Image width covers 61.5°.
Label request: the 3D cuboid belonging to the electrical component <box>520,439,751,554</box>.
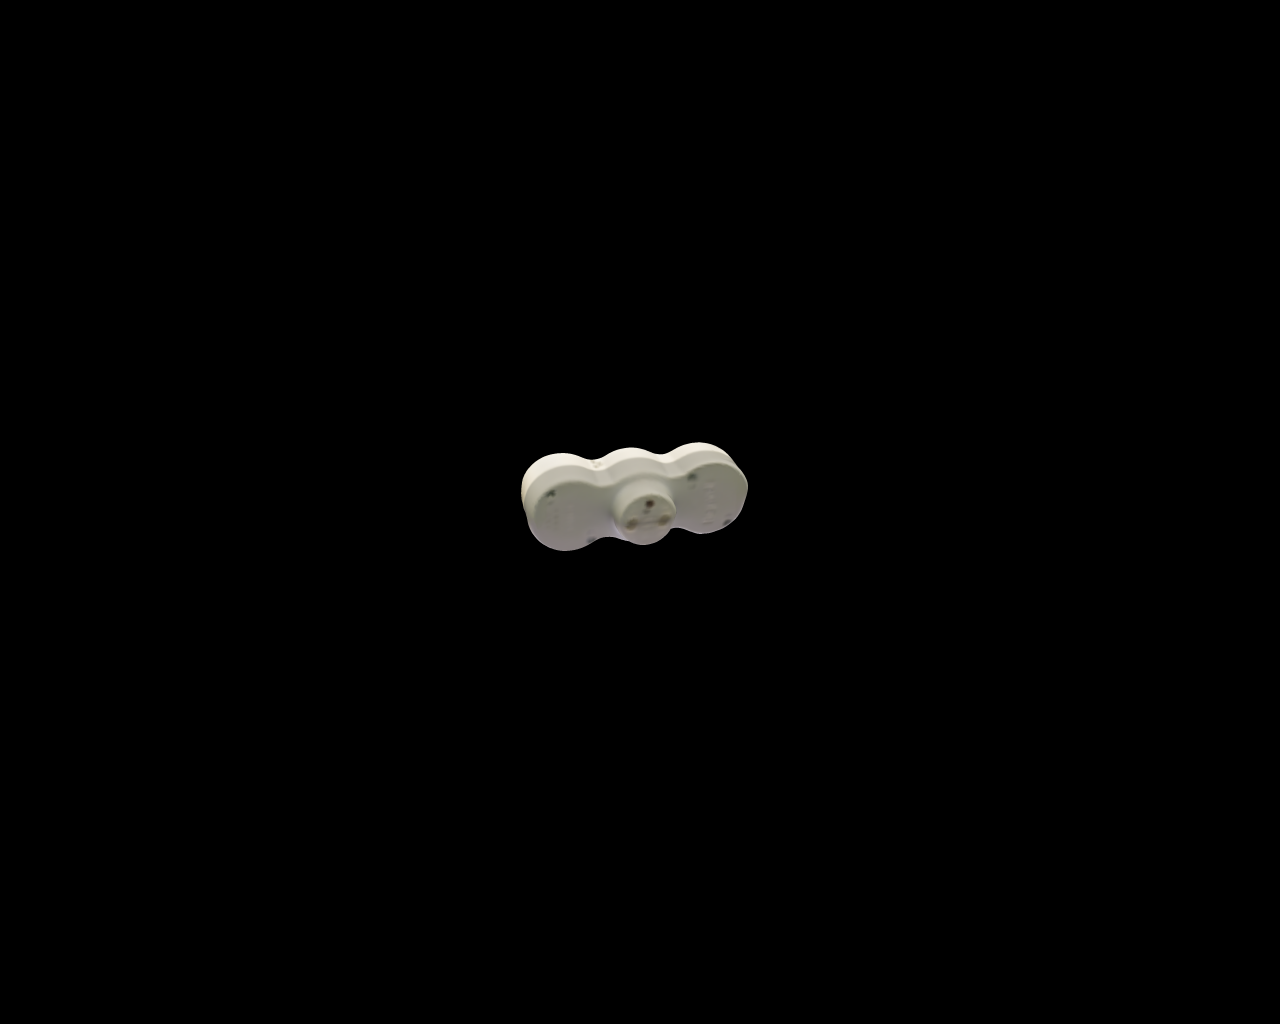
[{"bbox_3d":[0.001,-0.003,0.650,0.138,0.052,0.074,-6,28,-12],"label":"electrical component"}]
